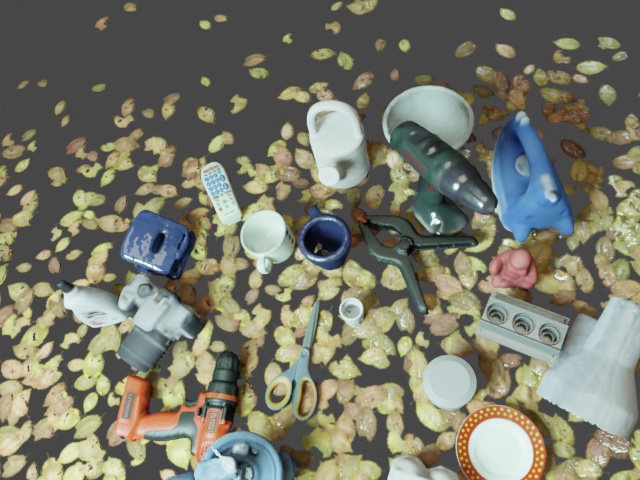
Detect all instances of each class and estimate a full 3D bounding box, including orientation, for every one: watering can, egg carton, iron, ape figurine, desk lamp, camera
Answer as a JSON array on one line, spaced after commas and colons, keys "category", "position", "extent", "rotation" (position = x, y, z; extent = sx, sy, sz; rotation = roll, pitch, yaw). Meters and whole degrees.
[{"category": "watering can", "position": [0.033, -0.176, 1.033], "extent": [0.101, 0.194, 0.172], "rotation": [-15, 63, 3]}, {"category": "egg carton", "position": [0.137, 0.391, 0.812], "extent": [0.107, 0.069, 0.150], "rotation": [13, 68, 16]}, {"category": "iron", "position": [0.358, -0.133, 0.985], "extent": [0.118, 0.142, 0.258], "rotation": [-10, 63, 5]}, {"category": "ape figurine", "position": [0.321, 0.042, 0.935], "extent": [0.076, 0.092, 0.077], "rotation": [-44, 65, -12]}, {"category": "desk lamp", "position": [0.383, 0.174, 0.792], "extent": [0.117, 0.214, 0.203], "rotation": [26, 72, 21]}, {"category": "camera", "position": [-0.299, 0.146, 0.988], "extent": [0.142, 0.101, 0.137], "rotation": [28, 72, 21]}]

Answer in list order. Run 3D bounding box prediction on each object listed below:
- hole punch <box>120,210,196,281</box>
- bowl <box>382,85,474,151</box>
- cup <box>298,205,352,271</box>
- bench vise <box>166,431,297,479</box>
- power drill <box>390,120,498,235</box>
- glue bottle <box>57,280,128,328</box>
[{"category": "hole punch", "position": [-0.297, 0.008, 1.060], "extent": [0.101, 0.091, 0.109], "rotation": [12, 67, 15]}, {"category": "bowl", "position": [0.204, -0.206, 1.085], "extent": [0.167, 0.075, 0.167], "rotation": [-4, 64, 8]}, {"category": "cup", "position": [0.009, 0.004, 1.006], "extent": [0.091, 0.095, 0.117], "rotation": [-22, 63, -1]}, {"category": "bench vise", "position": [-0.146, 0.348, 0.798], "extent": [0.207, 0.220, 0.121], "rotation": [-32, 63, -6]}, {"category": "power drill", "position": [0.204, -0.087, 0.952], "extent": [0.075, 0.209, 0.229], "rotation": [-35, 64, -7]}, {"category": "glue bottle", "position": [-0.401, 0.105, 0.985], "extent": [0.078, 0.173, 0.037], "rotation": [-17, 63, 2]}]
